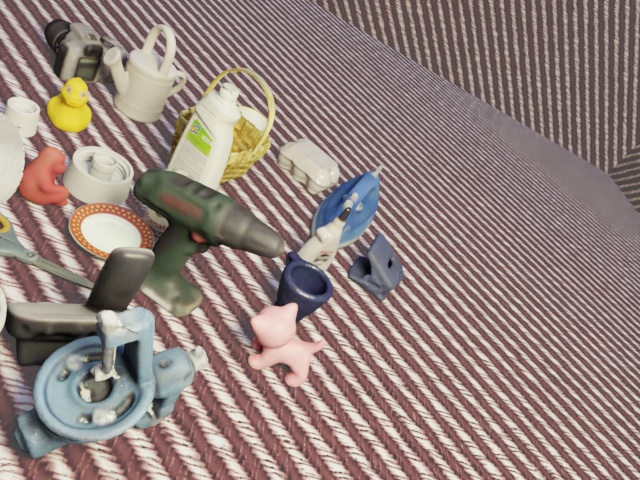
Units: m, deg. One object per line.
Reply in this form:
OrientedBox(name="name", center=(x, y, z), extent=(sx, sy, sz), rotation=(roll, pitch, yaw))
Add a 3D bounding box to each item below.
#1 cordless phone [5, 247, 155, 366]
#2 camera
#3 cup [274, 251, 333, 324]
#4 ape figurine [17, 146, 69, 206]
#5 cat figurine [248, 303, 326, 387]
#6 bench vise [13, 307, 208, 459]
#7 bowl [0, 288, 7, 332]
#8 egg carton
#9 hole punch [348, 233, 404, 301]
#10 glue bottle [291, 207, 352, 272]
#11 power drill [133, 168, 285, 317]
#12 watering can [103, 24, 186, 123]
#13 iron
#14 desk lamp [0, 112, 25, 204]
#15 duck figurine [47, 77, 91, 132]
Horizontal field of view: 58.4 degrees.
OrientedBox(name="cordless phone", center=(-0.287, 0.065, 0.689), extent=(0.148, 0.185, 0.094), rotation=(5, 42, -39))
OrientedBox(name="camera", center=(-0.500, -0.410, 1.206), extent=(0.136, 0.100, 0.144), rotation=(46, 34, 18))
OrientedBox(name="cup", center=(-0.044, 0.086, 0.970), extent=(0.092, 0.095, 0.117), rotation=(4, 43, -40))
OrientedBox(name="ape figurine", center=(-0.417, -0.103, 0.880), extent=(0.076, 0.092, 0.077), rotation=(8, 40, -35))
OrientedBox(name="cat figurine", center=(-0.053, 0.147, 0.859), extent=(0.128, 0.117, 0.067), rotation=(26, 33, -14))
OrientedBox(name="bench vise", center=(-0.214, 0.132, 0.633), extent=(0.121, 0.219, 0.208), rotation=(41, 32, 10))
OrientedBox(name="bowl", center=(-0.438, 0.092, 0.619), extent=(0.168, 0.074, 0.167), rotation=(24, 33, -17))
OrientedBox(name="egg carton", center=(-0.025, -0.177, 1.363), extent=(0.150, 0.069, 0.107), rotation=(41, 32, 10))
OrientedBox(name="hole punch", center=(0.128, 0.053, 1.176), extent=(0.101, 0.091, 0.109), rotation=(35, 32, 1))
OrientedBox(name="glue bottle", center=(0.010, 0.004, 1.055), extent=(0.078, 0.173, 0.037), rotation=(-4, 48, -45))
OrientedBox(name="power drill", center=(-0.182, 0.010, 0.836), extent=(0.229, 0.208, 0.076), rotation=(36, 32, 3))
OrientedBox(name="watering can", center=(-0.351, -0.346, 1.169), extent=(0.101, 0.194, 0.173), rotation=(41, 32, 11))
OrientedBox(name="iron", center=(0.068, -0.076, 1.245), extent=(0.118, 0.141, 0.259), rotation=(36, 32, 3))
OrientedBox(name="desk lamp", center=(-0.467, -0.053, 0.653), extent=(0.118, 0.213, 0.204), rotation=(43, 33, 14))
OrientedBox(name="duck figurine", center=(-0.457, -0.262, 1.062), extent=(0.078, 0.086, 0.104), rotation=(15, 36, -28))
